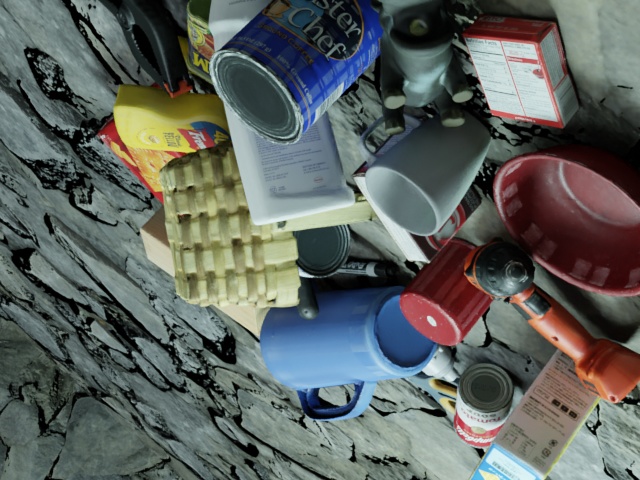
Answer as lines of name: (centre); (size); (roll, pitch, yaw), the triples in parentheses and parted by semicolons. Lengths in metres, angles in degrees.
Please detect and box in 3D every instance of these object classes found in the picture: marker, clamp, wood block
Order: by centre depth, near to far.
clamp: (-0.196, -0.251, 1.137); (0.210, 0.036, 0.165); (57, 155, 8)
marker: (0.051, 0.034, 1.304); (0.121, 0.020, 0.020); (3, 135, 54)
clamp: (-0.031, 0.003, 1.316); (0.039, 0.120, 0.171); (-18, 104, 13)
wood block: (-0.140, 0.030, 1.491); (0.206, 0.090, 0.090); (33, 154, 19)

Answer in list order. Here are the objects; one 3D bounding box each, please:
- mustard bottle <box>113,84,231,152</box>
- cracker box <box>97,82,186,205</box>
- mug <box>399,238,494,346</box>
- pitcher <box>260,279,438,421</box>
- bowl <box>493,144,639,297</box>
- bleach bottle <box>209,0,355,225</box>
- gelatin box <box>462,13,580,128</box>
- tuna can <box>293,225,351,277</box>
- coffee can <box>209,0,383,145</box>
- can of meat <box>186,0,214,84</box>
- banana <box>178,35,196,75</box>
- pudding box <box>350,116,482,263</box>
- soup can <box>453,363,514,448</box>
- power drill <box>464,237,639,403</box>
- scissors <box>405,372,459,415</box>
mustard bottle: (-0.129, -0.129, 1.203); (0.191, 0.058, 0.096); (7, 155, 7)
cracker box: (-0.172, -0.093, 1.362); (0.213, 0.072, 0.164); (48, 155, -14)
mug: (0.133, 0.060, 1.151); (0.093, 0.081, 0.117); (47, 155, -11)
pitcher: (0.037, 0.133, 1.344); (0.149, 0.144, 0.243); (52, 151, -15)
bowl: (0.229, -0.027, 0.902); (0.162, 0.055, 0.162); (33, 154, 18)
bleach bottle: (-0.042, -0.145, 1.007); (0.068, 0.102, 0.251); (176, 82, -74)
gelatin box: (0.162, -0.137, 0.856); (0.073, 0.030, 0.089); (18, 146, 44)
tuna can: (-0.008, 0.002, 1.259); (0.086, 0.086, 0.034); (51, 155, -19)
coffee can: (-0.013, -0.166, 0.930); (0.103, 0.140, 0.103); (33, 154, 18)
can of meat: (-0.088, -0.200, 1.089); (0.102, 0.057, 0.084); (34, 152, 16)
banana: (-0.147, -0.203, 1.197); (0.198, 0.037, 0.069); (20, 172, 44)
pudding box: (0.094, -0.048, 1.026); (0.113, 0.090, 0.039); (53, 154, -21)
soup can: (0.199, 0.202, 1.300); (0.069, 0.068, 0.102); (31, 153, 23)
power drill: (0.221, 0.071, 1.013); (0.187, 0.057, 0.184); (43, -178, 0)
scissors: (0.139, 0.198, 1.444); (0.202, 0.016, 0.096); (6, 137, 52)
